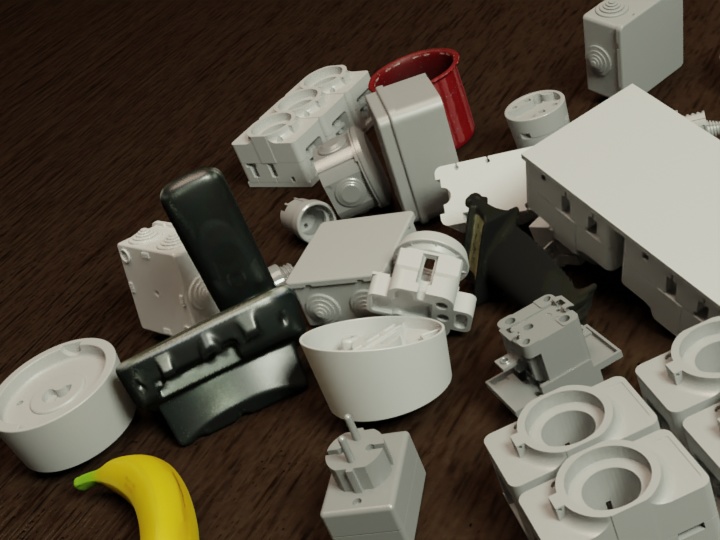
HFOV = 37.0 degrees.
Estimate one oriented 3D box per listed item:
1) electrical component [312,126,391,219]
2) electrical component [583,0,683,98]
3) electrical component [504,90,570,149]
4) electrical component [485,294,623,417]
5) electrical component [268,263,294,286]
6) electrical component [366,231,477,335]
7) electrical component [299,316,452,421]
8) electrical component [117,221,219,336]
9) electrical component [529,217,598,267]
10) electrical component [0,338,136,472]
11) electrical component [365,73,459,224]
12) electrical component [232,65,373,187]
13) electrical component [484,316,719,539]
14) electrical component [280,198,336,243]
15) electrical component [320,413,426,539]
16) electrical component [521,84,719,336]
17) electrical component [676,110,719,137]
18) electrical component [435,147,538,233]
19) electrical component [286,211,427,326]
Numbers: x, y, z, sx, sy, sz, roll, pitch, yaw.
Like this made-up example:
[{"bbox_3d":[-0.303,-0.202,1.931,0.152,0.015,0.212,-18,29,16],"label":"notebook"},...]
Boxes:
[{"bbox_3d":[-0.007,-0.089,0.996,0.051,0.080,0.080,-24,29,9],"label":"electrical component"},{"bbox_3d":[0.254,-0.214,1.003,0.100,0.099,0.048,-37,45,-22],"label":"electrical component"},{"bbox_3d":[0.164,-0.129,0.976,0.055,0.047,0.055,-17,30,10],"label":"electrical component"},{"bbox_3d":[0.122,0.054,0.693,0.081,0.063,0.042,-28,31,-10],"label":"electrical component"},{"bbox_3d":[-0.066,0.010,0.921,0.061,0.035,0.035,-26,30,-12],"label":"electrical component"},{"bbox_3d":[0.049,0.009,0.798,0.078,0.058,0.057,12,56,7],"label":"electrical component"},{"bbox_3d":[0.013,0.061,0.748,0.099,0.064,0.099,-15,19,5],"label":"electrical component"},{"bbox_3d":[-0.156,0.011,0.918,0.100,0.099,0.048,10,31,43],"label":"electrical component"},{"bbox_3d":[0.168,-0.029,0.815,0.066,0.048,0.055,-41,27,-29],"label":"electrical component"},{"bbox_3d":[-0.228,0.110,0.842,0.108,0.060,0.108,-17,30,10],"label":"electrical component"},{"bbox_3d":[0.050,-0.106,0.951,0.057,0.113,0.078,-19,30,0],"label":"electrical component"},{"bbox_3d":[-0.055,-0.156,1.153,0.089,0.061,0.150,3,39,38],"label":"electrical component"},{"bbox_3d":[0.174,0.098,0.590,0.186,0.060,0.105,-24,30,-2],"label":"electrical component"},{"bbox_3d":[-0.049,-0.047,0.998,0.040,0.040,0.046,-33,25,-18],"label":"electrical component"},{"bbox_3d":[0.003,0.122,0.651,0.047,0.076,0.065,-11,32,19],"label":"electrical component"},{"bbox_3d":[0.212,-0.036,0.730,0.105,0.060,0.186,-32,52,-17],"label":"electrical component"},{"bbox_3d":[0.256,-0.108,0.884,0.081,0.043,0.043,-12,32,19],"label":"electrical component"},{"bbox_3d":[0.114,-0.064,0.877,0.089,0.050,0.056,-11,-9,21],"label":"electrical component"},{"bbox_3d":[0.000,0.000,0.878,0.100,0.048,0.099,-6,34,27],"label":"electrical component"}]
